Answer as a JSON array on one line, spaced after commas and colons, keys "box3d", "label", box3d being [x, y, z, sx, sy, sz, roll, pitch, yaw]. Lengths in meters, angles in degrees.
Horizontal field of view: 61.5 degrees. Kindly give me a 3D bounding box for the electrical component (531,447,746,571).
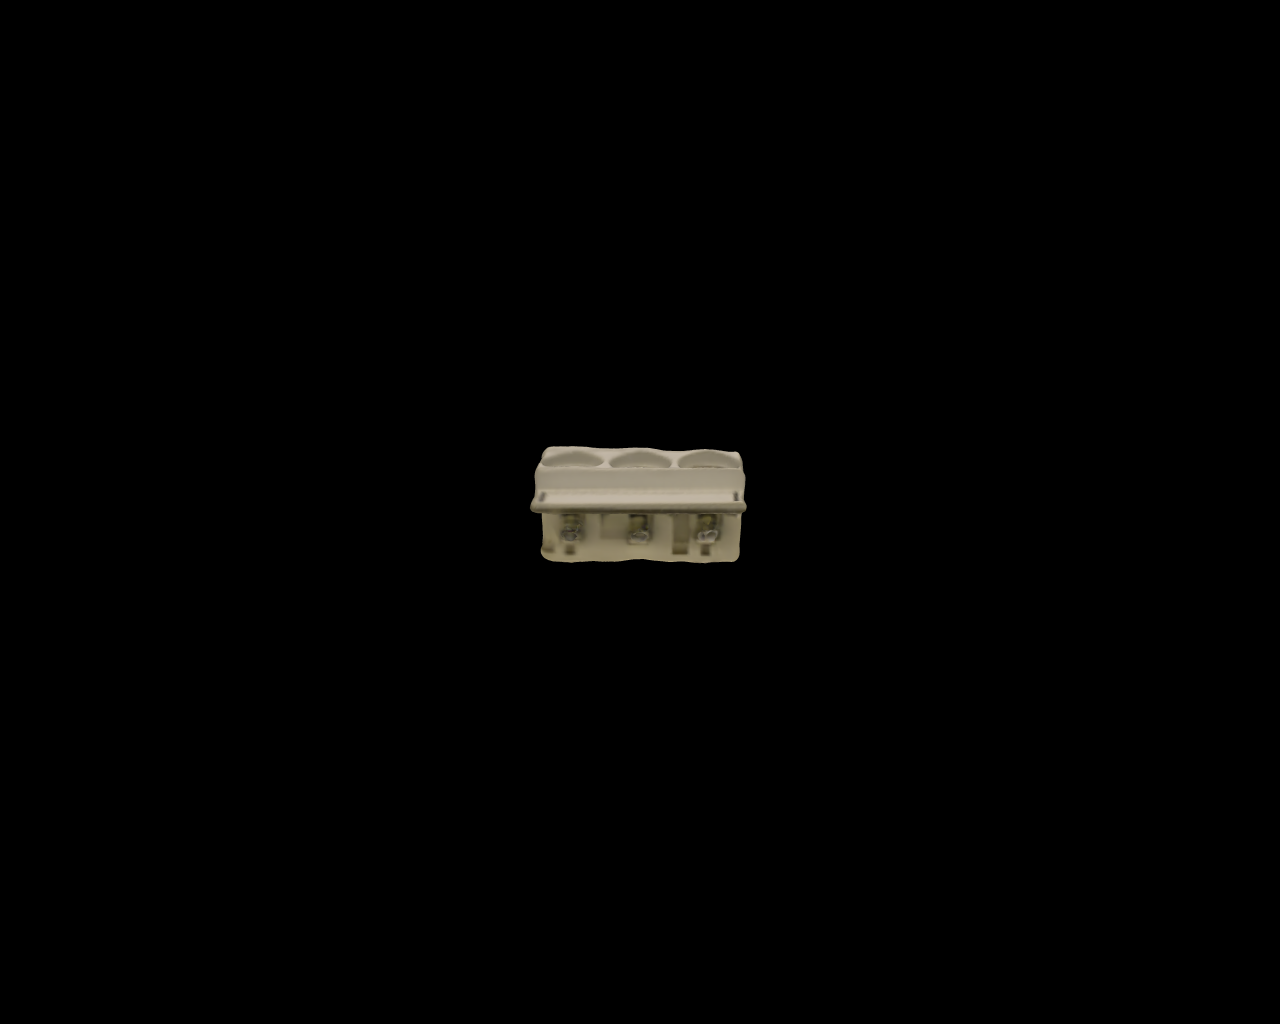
[{"box3d": [0.001, -0.003, 0.650, 0.121, 0.063, 0.079, 1, 20, 2], "label": "electrical component"}]
